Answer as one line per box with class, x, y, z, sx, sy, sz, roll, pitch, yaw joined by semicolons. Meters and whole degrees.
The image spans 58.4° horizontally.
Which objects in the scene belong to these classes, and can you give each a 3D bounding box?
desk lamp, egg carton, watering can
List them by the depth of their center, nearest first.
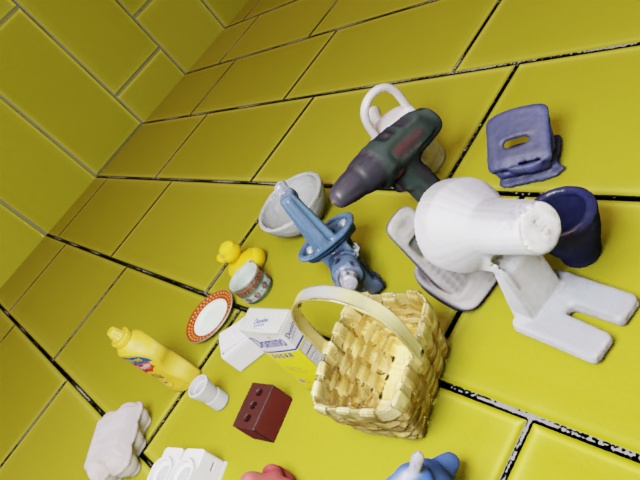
desk lamp;0.238;0.021;0.688;0.118;0.214;0.202;-51;33;-11
watering can;0.139;-0.205;1.067;0.172;0.195;0.101;10;60;52
egg carton;-0.380;0.385;1.083;0.107;0.070;0.150;-30;35;20

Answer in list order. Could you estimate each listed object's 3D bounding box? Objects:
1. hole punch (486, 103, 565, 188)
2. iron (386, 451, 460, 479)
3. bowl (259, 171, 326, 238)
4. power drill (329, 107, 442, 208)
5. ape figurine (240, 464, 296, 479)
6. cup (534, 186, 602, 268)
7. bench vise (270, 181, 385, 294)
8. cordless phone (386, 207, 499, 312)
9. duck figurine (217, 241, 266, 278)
hole punch;0.320;-0.149;0.903;0.108;0.091;0.101;-12;44;39
iron;0.056;0.330;0.605;0.258;0.142;0.118;-44;33;0
bowl;-0.046;-0.062;1.218;0.167;0.075;0.167;-28;36;23
power drill;0.138;-0.088;0.924;0.075;0.209;0.230;15;64;53
ape figurine;-0.074;0.341;0.779;0.075;0.092;0.078;-7;48;43
cup;0.315;-0.010;0.749;0.117;0.095;0.092;15;64;53
bench vise;0.017;-0.005;0.951;0.121;0.220;0.206;-48;33;-7
cordless phone;0.180;-0.002;0.803;0.093;0.186;0.148;15;64;53
duck figurine;-0.176;0.034;1.241;0.104;0.086;0.077;-23;38;29
